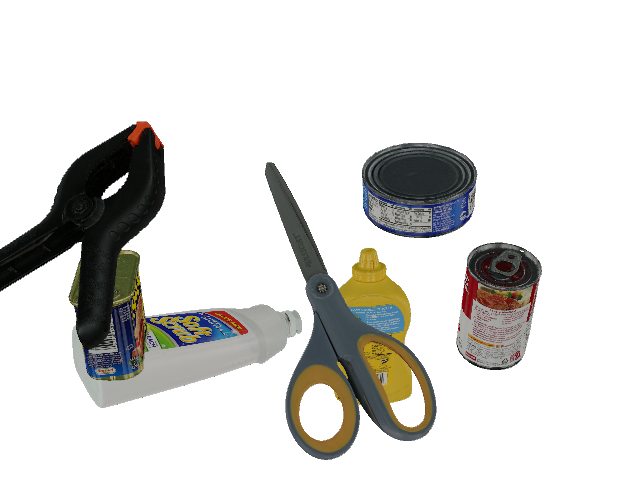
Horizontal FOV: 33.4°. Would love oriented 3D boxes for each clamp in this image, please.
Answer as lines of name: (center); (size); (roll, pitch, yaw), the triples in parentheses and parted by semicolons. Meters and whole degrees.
clamp: (-0.169, -0.010, 0.734); (0.120, 0.171, 0.039); (12, -31, 17)

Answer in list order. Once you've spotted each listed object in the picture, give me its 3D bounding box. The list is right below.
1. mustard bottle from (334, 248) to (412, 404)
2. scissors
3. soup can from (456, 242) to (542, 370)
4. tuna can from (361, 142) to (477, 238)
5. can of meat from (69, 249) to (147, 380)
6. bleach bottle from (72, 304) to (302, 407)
mustard bottle: (0.060, 0.101, 1.284); (0.096, 0.192, 0.058); (-2, 20, 1)
scissors: (-0.010, 0.047, 0.650); (0.096, 0.202, 0.016); (-34, -21, -13)
soup can: (0.166, 0.062, 0.998); (0.068, 0.102, 0.068); (1, 37, -1)
tuna can: (0.074, -0.038, 0.803); (0.086, 0.034, 0.086); (-2, 35, 1)
can of meat: (-0.192, 0.069, 0.983); (0.057, 0.084, 0.102); (-5, 26, -2)
bleach bottle: (-0.141, 0.114, 1.194); (0.250, 0.068, 0.103); (-12, 32, -26)
